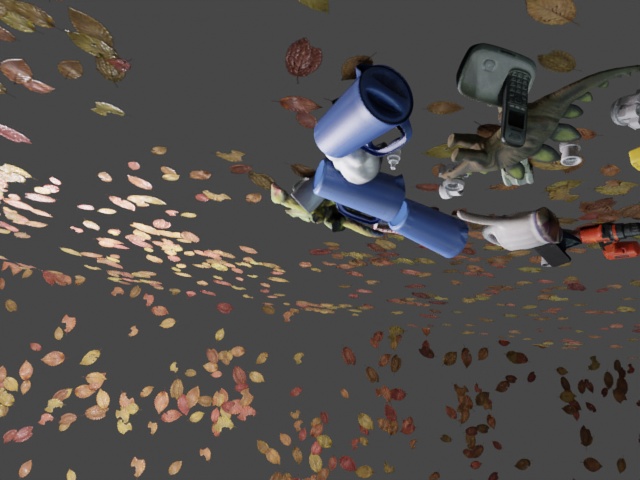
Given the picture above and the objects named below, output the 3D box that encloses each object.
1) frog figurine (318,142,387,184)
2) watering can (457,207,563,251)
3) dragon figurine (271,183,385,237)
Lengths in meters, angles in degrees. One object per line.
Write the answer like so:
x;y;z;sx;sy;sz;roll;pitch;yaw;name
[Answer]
0.074;-0.208;1.304;0.159;0.123;0.137;7;-179;-32;frog figurine
0.593;-0.040;1.574;0.345;0.106;0.222;23;152;-39;watering can
0.005;-0.086;1.710;0.406;0.123;0.243;28;168;-38;dragon figurine
